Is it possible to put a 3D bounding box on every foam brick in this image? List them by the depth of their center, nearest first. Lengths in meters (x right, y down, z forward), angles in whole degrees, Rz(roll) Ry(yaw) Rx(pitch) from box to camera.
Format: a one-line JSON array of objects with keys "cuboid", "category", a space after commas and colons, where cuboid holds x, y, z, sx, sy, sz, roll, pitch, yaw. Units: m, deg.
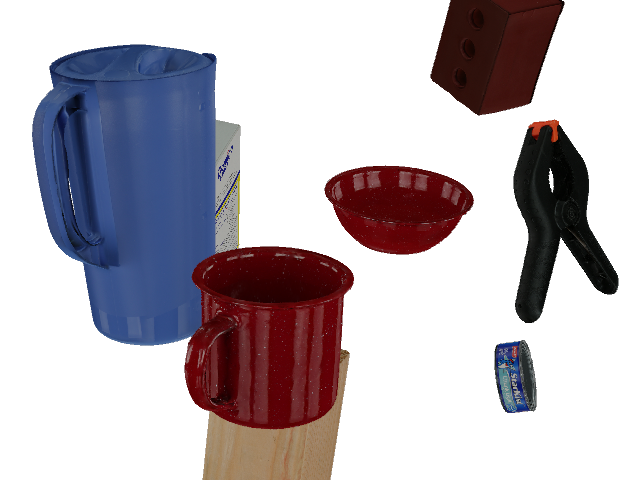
[{"cuboid": [0.114, -0.130, 0.698, 0.051, 0.078, 0.053, -19, 48, -32], "category": "foam brick"}]

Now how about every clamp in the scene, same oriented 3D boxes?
[{"cuboid": [0.198, -0.014, 0.919, 0.120, 0.171, 0.039, -26, 11, -39], "category": "clamp"}]

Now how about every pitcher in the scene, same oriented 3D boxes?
[{"cuboid": [-0.155, -0.035, 0.893, 0.149, 0.243, 0.145, -6, 22, -11], "category": "pitcher"}]

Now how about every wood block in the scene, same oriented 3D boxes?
[{"cuboid": [-0.044, 0.191, 0.918, 0.090, 0.206, 0.090, 15, 23, 17], "category": "wood block"}]

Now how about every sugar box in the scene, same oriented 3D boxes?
[{"cuboid": [-0.121, -0.034, 1.148, 0.048, 0.176, 0.093, 13, 43, 12], "category": "sugar box"}]

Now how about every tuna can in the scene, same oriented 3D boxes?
[{"cuboid": [0.235, 0.164, 1.285, 0.034, 0.086, 0.086, -10, -3, 19], "category": "tuna can"}]

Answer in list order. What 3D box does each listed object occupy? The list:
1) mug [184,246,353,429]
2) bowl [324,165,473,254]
[{"cuboid": [-0.035, 0.060, 0.615, 0.093, 0.081, 0.117, 14, 23, 30], "category": "mug"}, {"cuboid": [0.083, -0.028, 1.165, 0.162, 0.055, 0.162, 3, 25, -2], "category": "bowl"}]
